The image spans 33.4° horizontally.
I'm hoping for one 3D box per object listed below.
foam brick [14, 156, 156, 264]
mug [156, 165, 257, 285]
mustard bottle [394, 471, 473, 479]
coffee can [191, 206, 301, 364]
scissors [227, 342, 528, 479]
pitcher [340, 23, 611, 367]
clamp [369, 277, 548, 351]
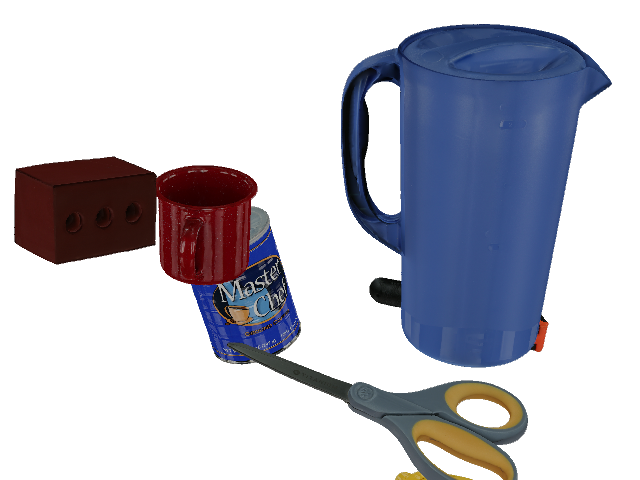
[{"bbox_3d":[-0.154,-0.022,0.701,0.078,0.053,0.051,-13,26,-41],"label":"foam brick"},{"bbox_3d":[-0.105,-0.007,0.950,0.093,0.081,0.117,5,27,3],"label":"mug"},{"bbox_3d":[0.126,0.248,0.905,0.096,0.058,0.192,-18,27,-28],"label":"mustard bottle"},{"bbox_3d":[-0.087,0.048,1.158,0.103,0.140,0.103,-13,26,6],"label":"coffee can"},{"bbox_3d":[0.045,0.095,0.681,0.202,0.016,0.096,32,45,26],"label":"scissors"},{"bbox_3d":[0.108,-0.032,0.796,0.144,0.243,0.149,-21,35,-37],"label":"pitcher"},{"bbox_3d":[0.146,0.056,1.027,0.172,0.039,0.120,23,36,28],"label":"clamp"}]
